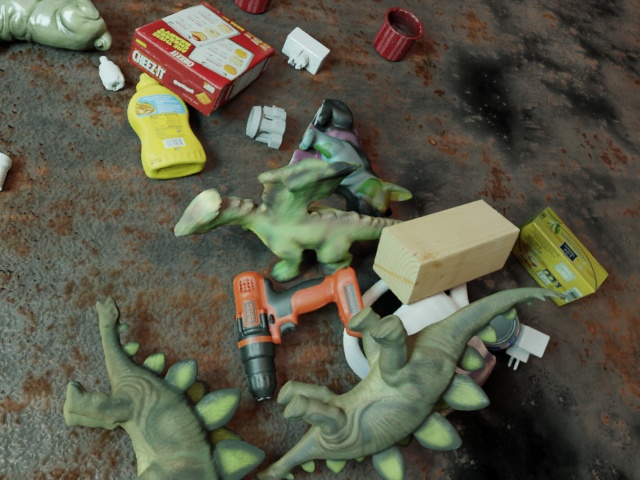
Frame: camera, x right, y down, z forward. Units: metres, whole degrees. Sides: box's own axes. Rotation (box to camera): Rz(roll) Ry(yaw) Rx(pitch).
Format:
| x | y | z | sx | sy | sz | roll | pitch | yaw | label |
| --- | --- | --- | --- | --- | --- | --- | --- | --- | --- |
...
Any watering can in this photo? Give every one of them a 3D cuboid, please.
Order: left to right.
| x | y | z | sx | sy | sz | roll | pitch | yaw | label |
| --- | --- | --- | --- | --- | --- | --- | --- | --- | --- |
| 0.197 | 0.134 | 0.833 | 0.352 | 0.226 | 0.102 | -30 | -14 | -31 | watering can |

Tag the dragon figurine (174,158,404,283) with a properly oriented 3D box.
| x | y | z | sx | sy | sz | roll | pitch | yaw | label |
| --- | --- | --- | --- | --- | --- | --- | --- | --- | --- |
| 0.002 | -0.038 | 0.748 | 0.411 | 0.124 | 0.238 | -7 | -22 | -9 | dragon figurine |
